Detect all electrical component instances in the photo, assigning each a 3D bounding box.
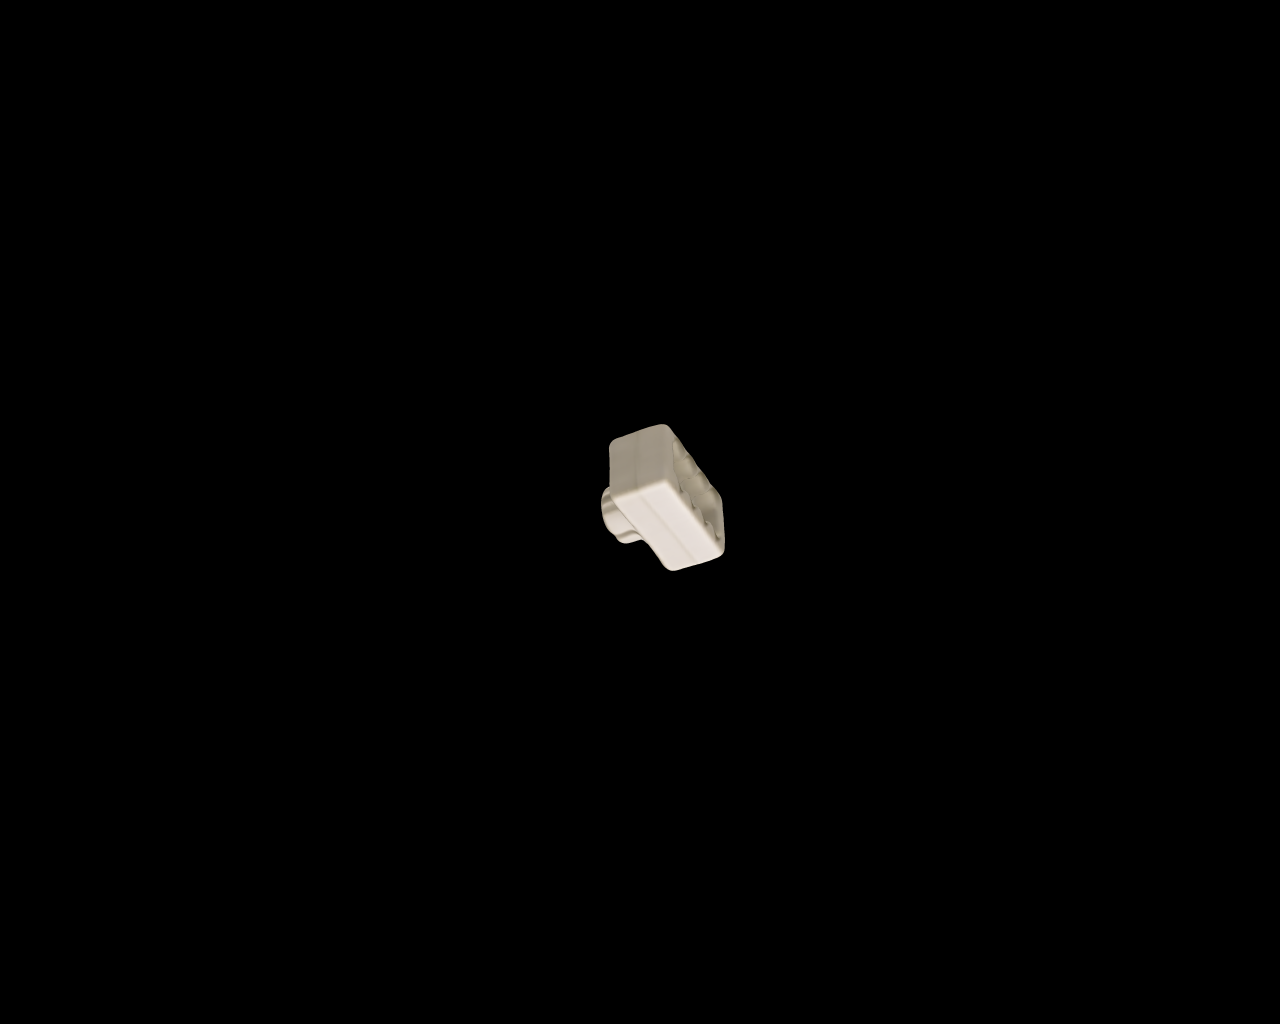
[{"bbox_3d":[0.001,-0.003,0.650,0.075,0.047,0.083,-17,-41,21],"label":"electrical component"}]
